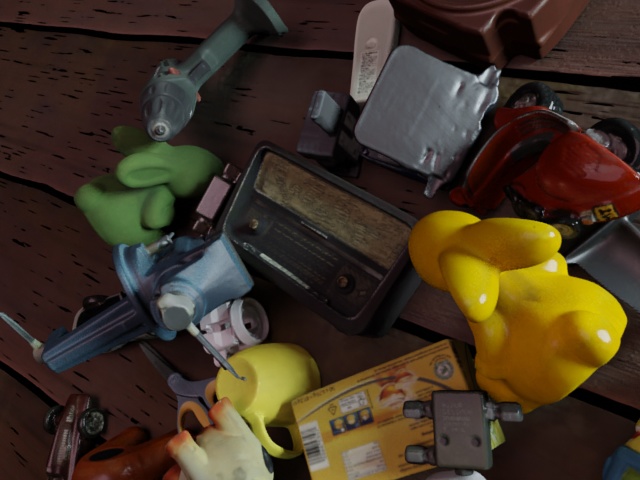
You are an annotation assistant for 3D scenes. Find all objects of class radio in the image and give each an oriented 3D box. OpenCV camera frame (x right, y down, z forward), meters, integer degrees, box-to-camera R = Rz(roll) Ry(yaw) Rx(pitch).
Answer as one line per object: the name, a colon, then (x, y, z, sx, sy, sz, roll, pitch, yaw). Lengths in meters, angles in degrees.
radio: (-0.001, -0.002, 0.575, 0.230, 0.073, 0.131, 32, 93, 33)

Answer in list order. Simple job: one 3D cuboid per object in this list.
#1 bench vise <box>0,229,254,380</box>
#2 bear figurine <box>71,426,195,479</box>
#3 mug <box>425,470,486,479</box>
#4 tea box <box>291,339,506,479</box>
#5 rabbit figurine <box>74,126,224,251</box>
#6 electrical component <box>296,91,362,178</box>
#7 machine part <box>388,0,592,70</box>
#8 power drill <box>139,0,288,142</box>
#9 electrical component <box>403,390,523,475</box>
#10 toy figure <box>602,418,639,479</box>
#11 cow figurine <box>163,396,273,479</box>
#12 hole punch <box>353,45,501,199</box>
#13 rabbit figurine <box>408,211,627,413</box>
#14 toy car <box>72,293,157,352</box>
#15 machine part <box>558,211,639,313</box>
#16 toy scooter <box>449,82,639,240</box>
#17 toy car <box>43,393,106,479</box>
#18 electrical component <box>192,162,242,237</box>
bench vise: (-0.189, 0.072, 0.554, 0.241, 0.128, 0.224, -29, 29, -4)
bear figurine: (-0.205, 0.325, 0.600, 0.120, 0.132, 0.195, -13, 89, 27)
mug: (0.112, 0.242, 0.436, 0.107, 0.081, 0.109, -22, 97, 32)
tea box: (0.068, 0.165, 0.495, 0.170, 0.068, 0.098, -25, 68, 21)
rabbit figurine: (-0.211, -0.075, 0.685, 0.170, 0.159, 0.121, -28, 55, 4)
electrical component: (0.009, -0.118, 0.574, 0.048, 0.119, 0.074, 13, 86, 31)
machine part: (0.178, -0.292, 0.543, 0.201, 0.087, 0.201, 41, 97, 31)
power drill: (-0.139, -0.218, 0.672, 0.207, 0.086, 0.232, -47, 28, 6)
electrical component: (0.112, 0.151, 0.422, 0.094, 0.021, 0.063, -8, 74, 24)
toy figure: (0.260, 0.163, 0.381, 0.089, 0.082, 0.180, 28, 84, 13)
cow figurine: (-0.089, 0.252, 0.520, 0.127, 0.085, 0.194, 43, 139, 22)
hole punch: (0.104, -0.119, 0.551, 0.116, 0.092, 0.142, 27, 88, 5)
rabbit figurine: (0.135, 0.042, 0.422, 0.122, 0.162, 0.173, -45, 68, 3)
toy car: (-0.246, 0.098, 0.701, 0.202, 0.056, 0.073, -18, 63, 23)
machine part: (0.254, 0.017, 0.444, 0.084, 0.039, 0.139, -38, 54, 11)
toy scooter: (0.188, -0.058, 0.469, 0.135, 0.075, 0.184, -43, 36, 11)
toy car: (-0.333, 0.305, 0.699, 0.089, 0.053, 0.202, -6, 76, 32)
electrical component: (-0.118, -0.042, 0.657, 0.045, 0.078, 0.102, 29, 87, 4)
